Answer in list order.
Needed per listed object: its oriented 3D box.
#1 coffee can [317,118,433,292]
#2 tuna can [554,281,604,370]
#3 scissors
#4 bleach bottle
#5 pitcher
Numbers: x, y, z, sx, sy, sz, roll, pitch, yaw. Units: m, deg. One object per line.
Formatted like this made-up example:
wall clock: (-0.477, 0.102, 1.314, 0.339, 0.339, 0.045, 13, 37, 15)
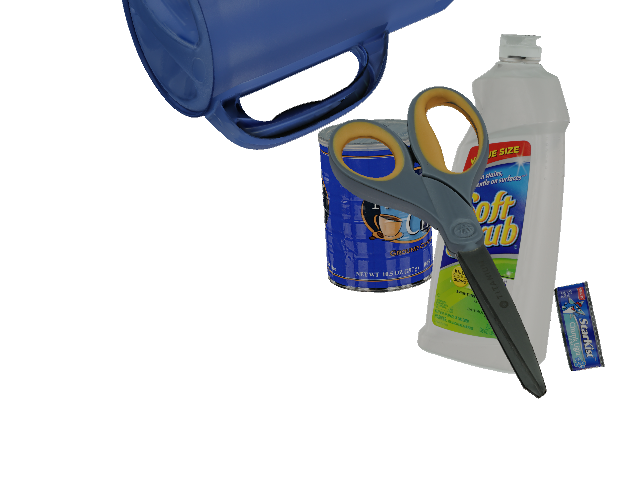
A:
coffee can: (0.053, -0.035, 0.999, 0.103, 0.140, 0.103, -4, 18, 1)
tuna can: (0.255, 0.085, 1.055, 0.034, 0.086, 0.086, -12, -3, 13)
scissors: (0.052, -0.005, 0.538, 0.096, 0.201, 0.016, -4, -41, 4)
bleach bottle: (0.135, -0.031, 0.820, 0.103, 0.251, 0.067, 13, 16, 37)
pitcher: (-0.010, -0.179, 0.785, 0.242, 0.149, 0.145, -24, 40, -26)
